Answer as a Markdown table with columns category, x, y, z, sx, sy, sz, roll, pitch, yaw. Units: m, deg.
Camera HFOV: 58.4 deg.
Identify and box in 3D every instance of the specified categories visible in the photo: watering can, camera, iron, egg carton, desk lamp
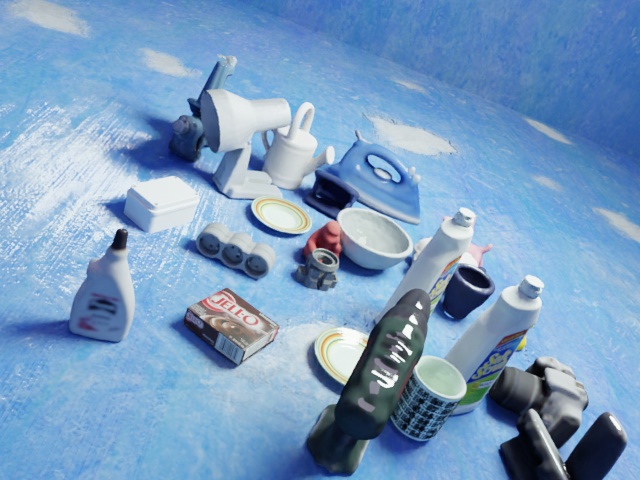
| category | x | y | z | sx | sy | sz | roll | pitch | yaw |
| --- | --- | --- | --- | --- | --- | --- | --- | --- | --- |
| watering can | -0.050 | -0.217 | 1.297 | 0.173 | 0.194 | 0.101 | 19 | 30 | -8 |
| camera | 0.358 | 0.245 | 0.949 | 0.137 | 0.101 | 0.143 | 24 | 30 | 0 |
| iron | 0.159 | -0.157 | 1.403 | 0.258 | 0.141 | 0.119 | 31 | 31 | 11 |
| egg carton | 0.264 | 0.057 | 1.211 | 0.150 | 0.069 | 0.107 | 23 | 30 | -3 |
| desk lamp | -0.156 | -0.199 | 1.173 | 0.204 | 0.213 | 0.117 | 0 | 38 | -35 |

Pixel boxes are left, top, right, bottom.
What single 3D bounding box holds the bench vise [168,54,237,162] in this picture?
| category | x | y | z | sx | sy | sz | roll | pitch | yaw |
| --- | --- | --- | --- | --- | --- | --- | --- | --- | --- |
| bench vise | -0.236 | -0.285 | 1.246 | 0.121 | 0.219 | 0.207 | 19 | 30 | -8 |

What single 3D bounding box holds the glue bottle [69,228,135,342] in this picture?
| category | x | y | z | sx | sy | sz | roll | pitch | yaw |
| --- | --- | --- | --- | --- | --- | --- | --- | --- | --- |
| glue bottle | -0.269 | 0.055 | 0.731 | 0.078 | 0.173 | 0.037 | 12 | 32 | -19 |

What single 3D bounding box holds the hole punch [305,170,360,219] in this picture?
| category | x | y | z | sx | sy | sz | roll | pitch | yaw |
| --- | --- | --- | --- | --- | --- | --- | --- | --- | --- |
| hole punch | 0.033 | -0.115 | 1.298 | 0.108 | 0.091 | 0.101 | 30 | 30 | 10 |

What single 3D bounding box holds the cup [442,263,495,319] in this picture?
| category | x | y | z | sx | sy | sz | roll | pitch | yaw |
| --- | --- | --- | --- | --- | --- | --- | --- | --- | --- |
| cup | 0.287 | 0.102 | 1.130 | 0.091 | 0.095 | 0.118 | 34 | 32 | 18 |

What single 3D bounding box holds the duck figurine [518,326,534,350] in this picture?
| category | x | y | z | sx | sy | sz | roll | pitch | yaw |
| --- | --- | --- | --- | --- | --- | --- | --- | --- | --- |
| duck figurine | 0.385 | 0.153 | 1.129 | 0.078 | 0.086 | 0.104 | 13 | 32 | -18 |

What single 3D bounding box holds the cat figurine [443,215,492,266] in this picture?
| category | x | y | z | sx | sy | sz | roll | pitch | yaw |
| --- | --- | --- | --- | --- | --- | --- | --- | --- | --- |
| cat figurine | 0.329 | 0.000 | 1.300 | 0.127 | 0.117 | 0.067 | 36 | 32 | 20 |

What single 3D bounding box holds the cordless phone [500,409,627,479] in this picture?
| category | x | y | z | sx | sy | sz | roll | pitch | yaw |
| --- | --- | --- | --- | --- | --- | --- | --- | --- | --- |
| cordless phone | 0.346 | 0.283 | 0.796 | 0.094 | 0.185 | 0.147 | 13 | 32 | -19 |

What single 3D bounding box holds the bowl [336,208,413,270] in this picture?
| category | x | y | z | sx | sy | sz | roll | pitch | yaw |
| --- | --- | --- | --- | --- | --- | --- | --- | --- | --- |
| bowl | 0.100 | 0.009 | 1.165 | 0.168 | 0.074 | 0.167 | 18 | 31 | -11 |

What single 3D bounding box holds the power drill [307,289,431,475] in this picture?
| category | x | y | z | sx | sy | sz | roll | pitch | yaw |
| --- | --- | --- | --- | --- | --- | --- | --- | --- | --- |
| power drill | 0.064 | 0.186 | 0.725 | 0.075 | 0.208 | 0.230 | 28 | 30 | 8 |

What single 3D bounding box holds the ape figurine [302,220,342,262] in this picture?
| category | x | y | z | sx | sy | sz | roll | pitch | yaw |
| --- | --- | --- | --- | --- | --- | --- | --- | --- | --- |
| ape figurine | 0.010 | 0.004 | 1.092 | 0.078 | 0.092 | 0.076 | 13 | 32 | -18 |
